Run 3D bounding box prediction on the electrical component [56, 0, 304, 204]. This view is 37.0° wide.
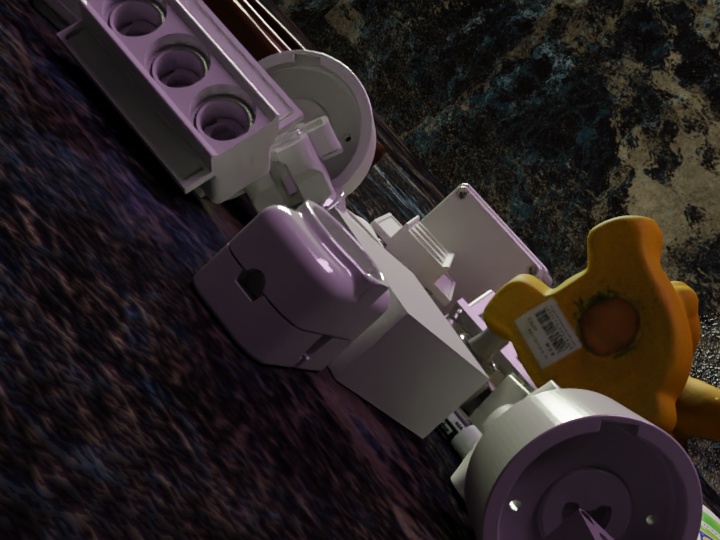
[{"bbox_3d":[-0.101,-0.101,0.604,0.121,0.079,0.063,49,-20,16],"label":"electrical component"}]

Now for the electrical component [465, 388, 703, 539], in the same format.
[{"bbox_3d":[0.103,0.110,0.525,0.108,0.108,0.060,44,3,-17],"label":"electrical component"}]

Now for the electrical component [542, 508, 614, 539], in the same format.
[{"bbox_3d":[0.105,0.163,0.443,0.078,0.057,0.113,44,9,-15],"label":"electrical component"}]

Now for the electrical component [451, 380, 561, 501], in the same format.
[{"bbox_3d":[0.090,0.098,0.596,0.043,0.077,0.079,44,5,-11],"label":"electrical component"}]

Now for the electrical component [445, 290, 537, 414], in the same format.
[{"bbox_3d":[0.107,0.079,0.770,0.121,0.063,0.078,49,-32,15],"label":"electrical component"}]

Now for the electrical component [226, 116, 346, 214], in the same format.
[{"bbox_3d":[-0.043,-0.052,0.668,0.058,0.078,0.057,-108,173,-70],"label":"electrical component"}]

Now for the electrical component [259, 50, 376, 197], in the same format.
[{"bbox_3d":[-0.040,-0.094,0.760,0.108,0.108,0.060,48,3,11],"label":"electrical component"}]

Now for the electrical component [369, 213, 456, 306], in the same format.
[{"bbox_3d":[0.033,-0.002,0.818,0.078,0.063,0.121,47,9,1],"label":"electrical component"}]

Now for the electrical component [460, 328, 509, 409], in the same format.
[{"bbox_3d":[0.071,0.062,0.719,0.043,0.062,0.043,46,9,-9],"label":"electrical component"}]

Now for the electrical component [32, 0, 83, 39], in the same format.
[{"bbox_3d":[-0.148,-0.162,0.700,0.109,0.056,0.108,43,10,-20],"label":"electrical component"}]

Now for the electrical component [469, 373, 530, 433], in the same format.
[{"bbox_3d":[0.106,0.115,0.674,0.062,0.061,0.096,43,2,-25],"label":"electrical component"}]

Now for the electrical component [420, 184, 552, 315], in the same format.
[{"bbox_3d":[0.088,0.003,0.913,0.108,0.109,0.056,50,7,19],"label":"electrical component"}]

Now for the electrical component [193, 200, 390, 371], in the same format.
[{"bbox_3d":[-0.027,0.007,0.508,0.053,0.059,0.095,50,9,18],"label":"electrical component"}]

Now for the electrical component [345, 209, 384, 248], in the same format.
[{"bbox_3d":[0.000,0.000,0.719,0.079,0.043,0.077,46,9,-1],"label":"electrical component"}]
